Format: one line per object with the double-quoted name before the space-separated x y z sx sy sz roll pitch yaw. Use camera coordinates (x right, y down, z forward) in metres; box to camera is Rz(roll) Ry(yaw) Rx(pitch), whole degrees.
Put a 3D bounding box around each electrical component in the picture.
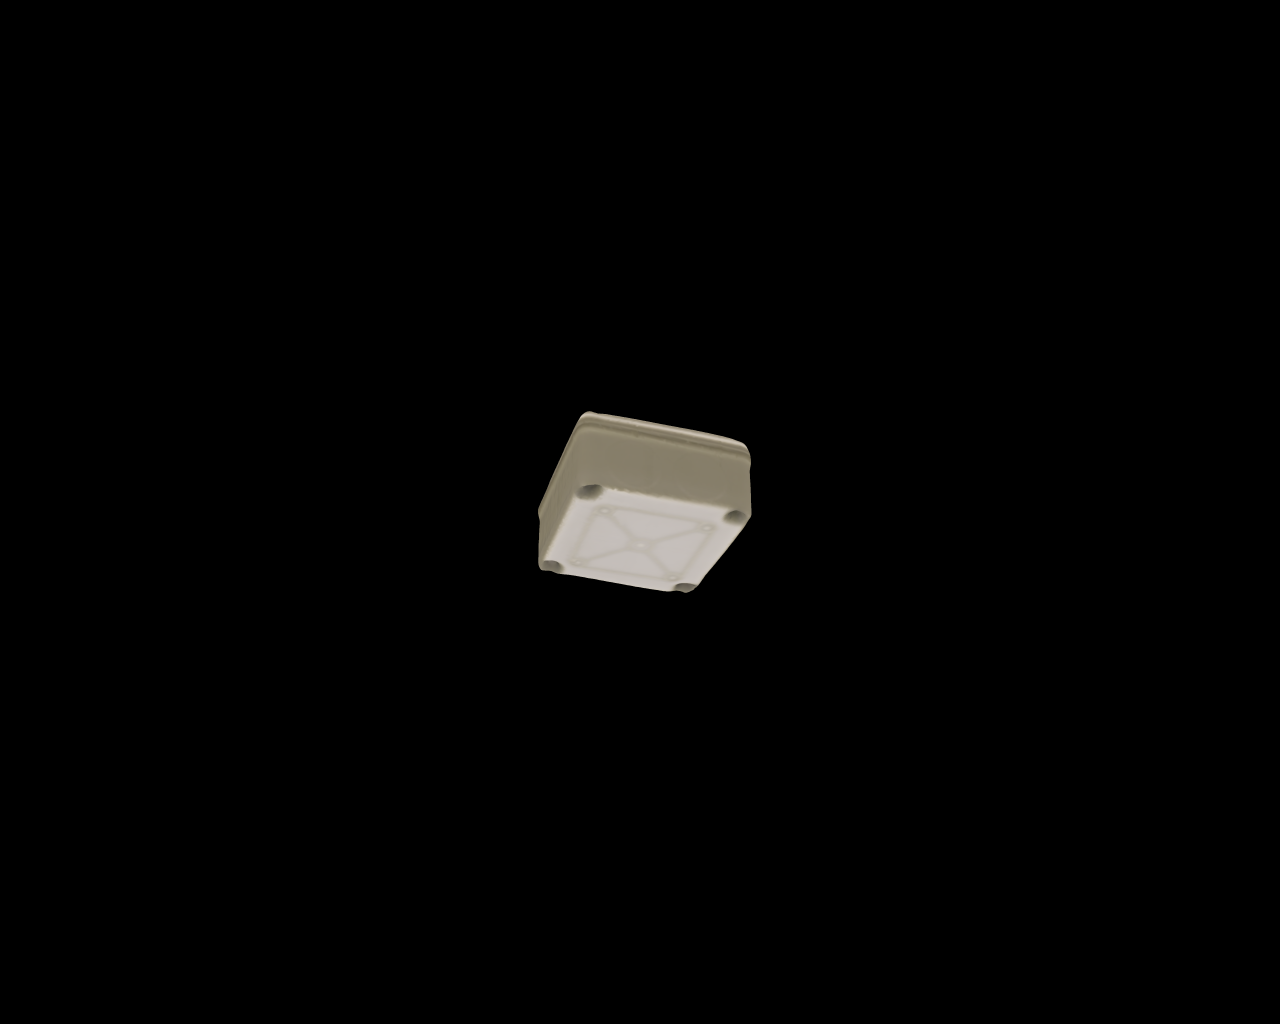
"electrical component" 0.001 -0.003 0.650 0.109 0.056 0.108 10 -34 -15
